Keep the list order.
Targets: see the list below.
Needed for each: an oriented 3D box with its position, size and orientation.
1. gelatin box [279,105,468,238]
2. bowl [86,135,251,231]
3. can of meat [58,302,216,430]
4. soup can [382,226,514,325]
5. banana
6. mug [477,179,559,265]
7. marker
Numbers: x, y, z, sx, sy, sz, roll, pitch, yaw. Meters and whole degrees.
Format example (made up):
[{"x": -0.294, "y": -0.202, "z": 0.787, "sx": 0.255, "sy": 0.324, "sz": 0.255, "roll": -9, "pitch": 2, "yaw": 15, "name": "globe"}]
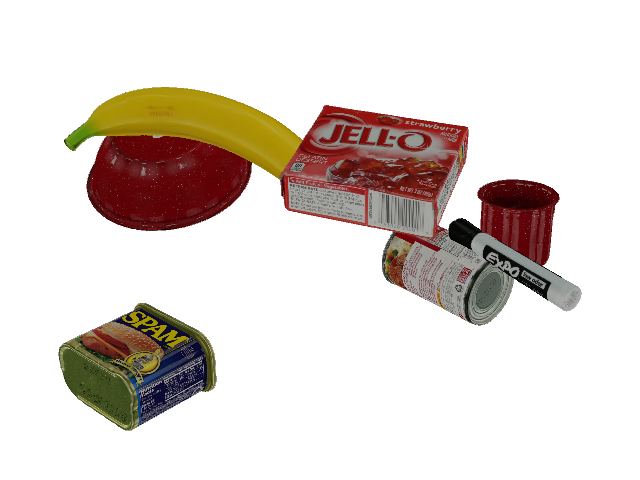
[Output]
[{"x": 0.031, "y": -0.041, "z": 0.599, "sx": 0.089, "sy": 0.030, "sz": 0.073, "roll": 12, "pitch": 42, "yaw": 17, "name": "gelatin box"}, {"x": -0.148, "y": -0.082, "z": 1.017, "sx": 0.162, "sy": 0.055, "sz": 0.162, "roll": -4, "pitch": 44, "yaw": 3, "name": "bowl"}, {"x": -0.150, "y": 0.102, "z": 0.868, "sx": 0.102, "sy": 0.057, "sz": 0.083, "roll": 22, "pitch": 34, "yaw": 38, "name": "can of meat"}, {"x": 0.116, "y": 0.027, "z": 0.968, "sx": 0.102, "sy": 0.068, "sz": 0.068, "roll": 27, "pitch": 18, "yaw": 40, "name": "soup can"}, {"x": -0.085, "y": -0.078, "z": 0.792, "sx": 0.198, "sy": 0.069, "sz": 0.037, "roll": 10, "pitch": -19, "yaw": 4, "name": "banana"}, {"x": 0.236, "y": -0.020, "z": 1.251, "sx": 0.093, "sy": 0.081, "sz": 0.117, "roll": 21, "pitch": 33, "yaw": 39, "name": "mug"}, {"x": 0.135, "y": 0.014, "z": 0.763, "sx": 0.020, "sy": 0.020, "sz": 0.121, "roll": 0, "pitch": 25, "yaw": -40, "name": "marker"}]
